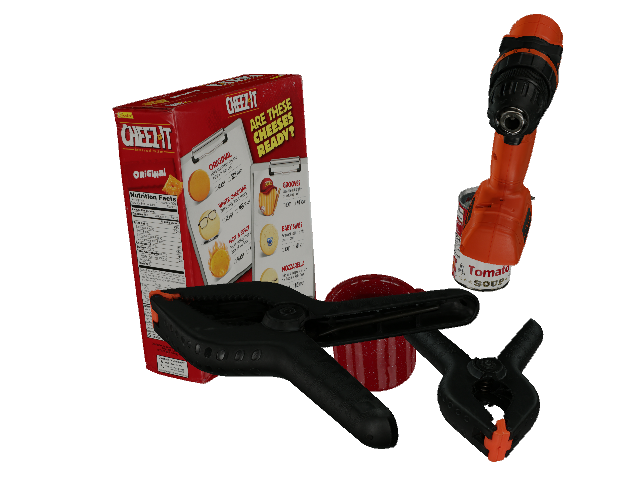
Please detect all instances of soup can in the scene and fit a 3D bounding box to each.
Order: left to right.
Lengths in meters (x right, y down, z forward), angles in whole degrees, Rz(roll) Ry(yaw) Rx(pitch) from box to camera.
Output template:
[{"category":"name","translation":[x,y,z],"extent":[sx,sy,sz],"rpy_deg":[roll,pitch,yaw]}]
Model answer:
[{"category":"soup can","translation":[0.186,-0.002,1.210],"extent":[0.068,0.102,0.068],"rpy_deg":[1,28,-1]}]

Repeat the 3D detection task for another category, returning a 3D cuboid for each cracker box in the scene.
[{"category":"cracker box","translation":[-0.078,-0.016,0.856],"extent":[0.072,0.214,0.163],"rpy_deg":[6,19,33]}]

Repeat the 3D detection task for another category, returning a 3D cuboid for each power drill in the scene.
[{"category":"power drill","translation":[0.159,-0.075,0.883],"extent":[0.057,0.188,0.184],"rpy_deg":[14,34,11]}]

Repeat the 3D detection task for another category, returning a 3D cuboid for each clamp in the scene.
[{"category":"clamp","translation":[-0.011,0.057,0.677],"extent":[0.210,0.036,0.164],"rpy_deg":[12,28,29]},{"category":"clamp","translation":[0.140,0.110,0.858],"extent":[0.120,0.039,0.171],"rpy_deg":[-6,33,-7]}]

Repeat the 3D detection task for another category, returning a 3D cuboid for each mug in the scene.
[{"category":"mug","translation":[0.062,0.088,1.050],"extent":[0.117,0.081,0.093],"rpy_deg":[-27,42,-26]}]
